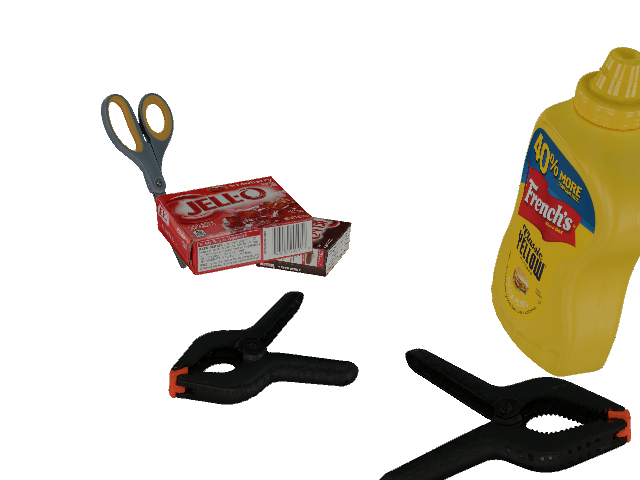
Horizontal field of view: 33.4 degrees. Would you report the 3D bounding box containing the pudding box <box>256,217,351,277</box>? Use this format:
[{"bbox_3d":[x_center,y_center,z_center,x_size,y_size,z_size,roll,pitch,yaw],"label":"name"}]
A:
[{"bbox_3d":[-0.020,0.003,1.268,0.090,0.039,0.113,8,21,14],"label":"pudding box"}]

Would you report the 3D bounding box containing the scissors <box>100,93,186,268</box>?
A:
[{"bbox_3d":[-0.173,-0.077,1.183,0.016,0.201,0.096,-15,20,46],"label":"scissors"}]

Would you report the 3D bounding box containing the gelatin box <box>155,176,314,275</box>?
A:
[{"bbox_3d":[-0.059,-0.012,0.727,0.089,0.030,0.073,-11,30,-23],"label":"gelatin box"}]

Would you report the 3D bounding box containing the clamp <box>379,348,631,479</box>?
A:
[{"bbox_3d":[0.153,0.162,0.908,0.210,0.036,0.164,3,41,22],"label":"clamp"}]

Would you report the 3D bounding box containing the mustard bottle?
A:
[{"bbox_3d":[0.147,-0.020,0.601,0.058,0.192,0.096,-5,41,-15],"label":"mustard bottle"}]

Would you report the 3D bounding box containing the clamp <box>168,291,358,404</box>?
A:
[{"bbox_3d":[-0.062,0.101,0.989,0.171,0.039,0.120,-7,36,-21],"label":"clamp"}]
